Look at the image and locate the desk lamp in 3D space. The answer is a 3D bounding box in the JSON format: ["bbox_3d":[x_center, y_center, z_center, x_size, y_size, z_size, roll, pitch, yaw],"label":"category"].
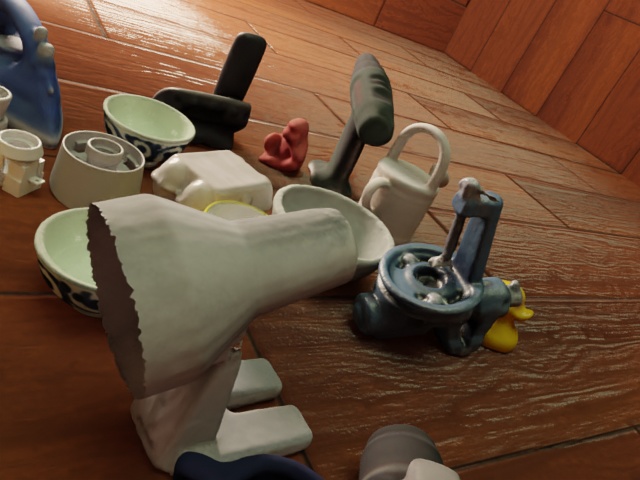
[{"bbox_3d":[-0.072,0.066,0.411,0.204,0.213,0.117,0,38,-40],"label":"desk lamp"}]

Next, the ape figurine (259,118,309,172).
[{"bbox_3d":[-0.048,-0.159,0.943,0.076,0.092,0.077,0,38,-41],"label":"ape figurine"}]

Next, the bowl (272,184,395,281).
[{"bbox_3d":[0.007,0.003,0.735,0.168,0.074,0.167,21,28,-11],"label":"bowl"}]

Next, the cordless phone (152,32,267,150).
[{"bbox_3d":[-0.167,-0.243,0.882,0.148,0.185,0.094,1,37,-40],"label":"cordless phone"}]

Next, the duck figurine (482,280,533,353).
[{"bbox_3d":[0.234,0.090,0.770,0.104,0.086,0.078,32,28,11],"label":"duck figurine"}]

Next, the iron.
[{"bbox_3d":[-0.391,-0.245,0.739,0.257,0.141,0.119,41,31,25],"label":"iron"}]

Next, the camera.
[{"bbox_3d":[0.081,0.207,0.425,0.143,0.101,0.137,23,28,-6],"label":"camera"}]

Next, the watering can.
[{"bbox_3d":[0.129,-0.085,0.861,0.101,0.194,0.173,32,28,10],"label":"watering can"}]

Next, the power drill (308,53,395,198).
[{"bbox_3d":[0.055,-0.187,0.954,0.076,0.208,0.229,16,29,-18],"label":"power drill"}]

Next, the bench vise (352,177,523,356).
[{"bbox_3d":[0.160,0.028,0.669,0.208,0.219,0.121,-2,39,-42],"label":"bench vise"}]

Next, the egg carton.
[{"bbox_3d":[-0.133,-0.062,0.730,0.107,0.069,0.151,39,30,22],"label":"egg carton"}]

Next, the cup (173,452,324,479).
[{"bbox_3d":[-0.050,0.189,0.349,0.117,0.095,0.092,31,28,9],"label":"cup"}]
